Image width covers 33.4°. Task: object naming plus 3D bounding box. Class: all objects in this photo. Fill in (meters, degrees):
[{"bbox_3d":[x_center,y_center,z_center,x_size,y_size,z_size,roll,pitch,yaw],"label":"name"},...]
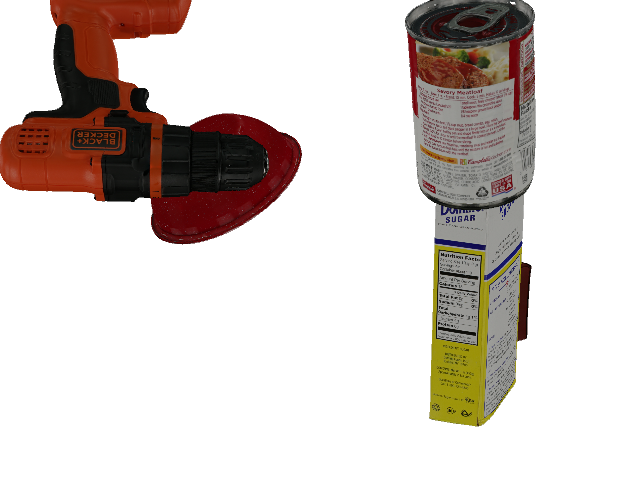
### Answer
[{"bbox_3d":[0.169,0.058,1.046,0.051,0.078,0.053,-11,19,-34],"label":"foam brick"},{"bbox_3d":[-0.101,-0.070,1.000,0.162,0.055,0.162,-22,33,15],"label":"bowl"},{"bbox_3d":[-0.131,-0.113,0.774,0.184,0.187,0.057,1,-33,-9],"label":"power drill"},{"bbox_3d":[0.084,-0.077,0.590,0.068,0.102,0.068,-5,34,3],"label":"soup can"},{"bbox_3d":[0.112,0.034,0.763,0.048,0.176,0.093,5,17,25],"label":"sugar box"}]
